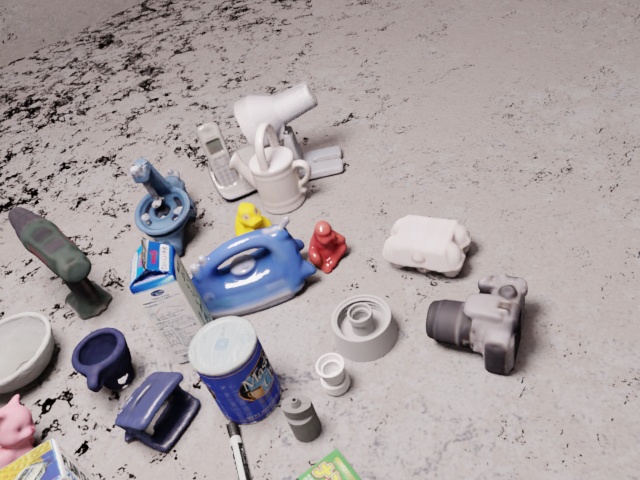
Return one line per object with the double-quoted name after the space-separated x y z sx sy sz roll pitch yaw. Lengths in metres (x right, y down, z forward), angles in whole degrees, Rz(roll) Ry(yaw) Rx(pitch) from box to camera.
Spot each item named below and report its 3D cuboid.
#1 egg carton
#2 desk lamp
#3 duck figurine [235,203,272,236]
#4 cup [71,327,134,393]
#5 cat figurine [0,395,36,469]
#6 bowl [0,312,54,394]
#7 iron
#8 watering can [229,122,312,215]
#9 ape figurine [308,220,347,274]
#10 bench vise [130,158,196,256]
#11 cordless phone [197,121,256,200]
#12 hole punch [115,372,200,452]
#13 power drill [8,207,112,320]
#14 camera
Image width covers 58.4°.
0.191 0.011 1.028 0.150 0.069 0.107 8 47 26 "egg carton"
-0.067 -0.242 1.284 0.203 0.214 0.118 -12 41 5 "desk lamp"
-0.145 -0.041 1.184 0.078 0.086 0.104 -34 44 -19 "duck figurine"
-0.354 0.219 0.958 0.091 0.095 0.117 -15 41 2 "cup"
-0.484 0.311 0.881 0.067 0.118 0.128 10 48 28 "cat figurine"
-0.553 0.216 1.042 0.167 0.075 0.167 -9 41 8 "bowl"
-0.146 0.050 1.041 0.258 0.142 0.118 -22 41 -6 "iron"
-0.108 -0.156 1.217 0.173 0.194 0.101 -14 41 3 "watering can"
0.010 0.004 1.078 0.078 0.092 0.076 -19 41 -2 "ape figurine"
-0.344 -0.095 1.208 0.121 0.220 0.207 -23 41 -7 "bench vise"
-0.190 -0.194 1.293 0.148 0.185 0.094 -28 42 -12 "cordless phone"
-0.261 0.257 0.888 0.100 0.091 0.109 11 48 28 "hole punch"
-0.498 0.049 1.107 0.228 0.209 0.076 24 55 37 "power drill"
0.238 0.113 0.875 0.136 0.101 0.143 7 46 25 "camera"
